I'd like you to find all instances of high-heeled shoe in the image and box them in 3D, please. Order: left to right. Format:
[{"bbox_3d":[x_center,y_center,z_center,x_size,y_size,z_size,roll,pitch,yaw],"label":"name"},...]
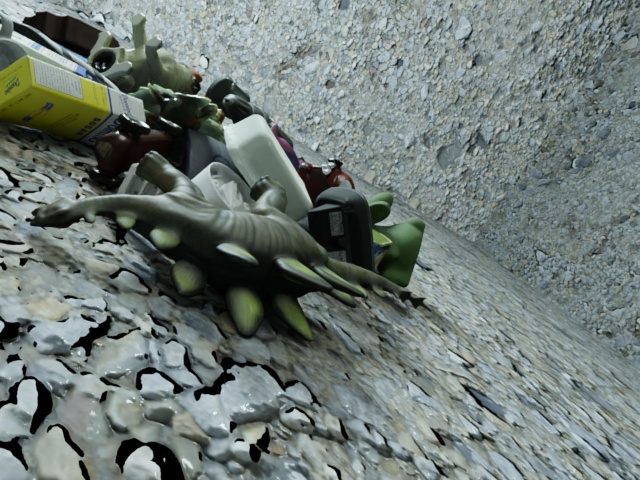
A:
[{"bbox_3d":[-0.446,-0.288,0.902,0.249,0.086,0.145,34,-173,-4],"label":"high-heeled shoe"}]

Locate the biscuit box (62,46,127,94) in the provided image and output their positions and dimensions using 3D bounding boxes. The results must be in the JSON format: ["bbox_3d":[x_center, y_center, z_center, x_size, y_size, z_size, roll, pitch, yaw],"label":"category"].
[{"bbox_3d":[-0.453,-0.312,1.010,0.059,0.062,0.202,41,-164,36],"label":"biscuit box"}]

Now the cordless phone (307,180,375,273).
[{"bbox_3d":[0.037,-0.017,0.836,0.089,0.146,0.184,-5,-164,5],"label":"cordless phone"}]

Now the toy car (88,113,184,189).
[{"bbox_3d":[-0.238,-0.120,0.703,0.053,0.089,0.202,29,-168,-4],"label":"toy car"}]

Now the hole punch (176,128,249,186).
[{"bbox_3d":[-0.163,-0.093,0.797,0.142,0.092,0.116,26,-164,-41],"label":"hole punch"}]

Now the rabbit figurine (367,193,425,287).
[{"bbox_3d":[0.102,-0.004,1.009,0.170,0.159,0.121,17,-158,1],"label":"rabbit figurine"}]

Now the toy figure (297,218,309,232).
[{"bbox_3d":[-0.003,-0.004,0.896,0.154,0.057,0.064,17,178,-42],"label":"toy figure"}]

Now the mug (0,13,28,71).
[{"bbox_3d":[-0.429,-0.234,0.669,0.107,0.109,0.081,22,-166,16],"label":"mug"}]

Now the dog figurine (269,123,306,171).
[{"bbox_3d":[-0.077,-0.103,1.005,0.219,0.109,0.191,48,-142,-45],"label":"dog figurine"}]

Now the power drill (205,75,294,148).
[{"bbox_3d":[-0.158,-0.267,1.119,0.208,0.086,0.231,41,-177,38],"label":"power drill"}]

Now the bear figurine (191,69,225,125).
[{"bbox_3d":[-0.271,-0.293,1.242,0.196,0.132,0.120,32,160,36],"label":"bear figurine"}]

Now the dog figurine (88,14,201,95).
[{"bbox_3d":[-0.336,-0.305,1.035,0.190,0.172,0.121,62,-177,-65],"label":"dog figurine"}]

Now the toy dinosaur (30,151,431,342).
[{"bbox_3d":[-0.056,0.019,0.587,0.471,0.105,0.199,9,-148,-41],"label":"toy dinosaur"}]

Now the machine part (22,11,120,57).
[{"bbox_3d":[-0.495,-0.384,1.063,0.179,0.056,0.179,9,175,1],"label":"machine part"}]

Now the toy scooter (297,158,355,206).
[{"bbox_3d":[0.004,-0.094,0.972,0.075,0.135,0.184,5,-147,30],"label":"toy scooter"}]

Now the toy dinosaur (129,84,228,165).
[{"bbox_3d":[-0.272,-0.211,0.952,0.192,0.131,0.405,26,-173,-32],"label":"toy dinosaur"}]
